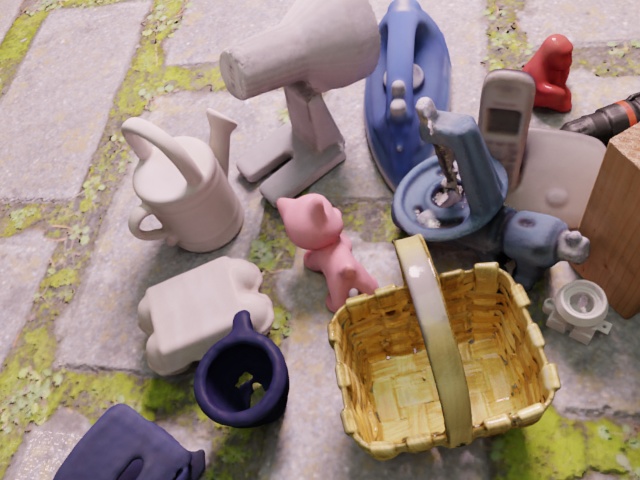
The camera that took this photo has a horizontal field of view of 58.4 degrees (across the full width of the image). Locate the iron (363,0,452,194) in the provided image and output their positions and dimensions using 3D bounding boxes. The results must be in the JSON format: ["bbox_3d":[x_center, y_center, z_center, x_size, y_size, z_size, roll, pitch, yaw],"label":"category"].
[{"bbox_3d":[0.105,-0.195,0.714,0.118,0.142,0.258,-1,60,12],"label":"iron"}]

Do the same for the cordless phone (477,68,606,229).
[{"bbox_3d":[0.229,-0.097,0.602,0.147,0.185,0.094,8,62,17],"label":"cordless phone"}]

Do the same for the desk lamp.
[{"bbox_3d":[-0.025,-0.177,0.689,0.203,0.214,0.117,-40,59,-11],"label":"desk lamp"}]

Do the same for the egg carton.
[{"bbox_3d":[-0.129,0.084,0.644,0.150,0.069,0.107,-24,58,-2],"label":"egg carton"}]

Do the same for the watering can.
[{"bbox_3d":[-0.163,-0.080,0.675,0.100,0.194,0.173,8,62,17],"label":"watering can"}]

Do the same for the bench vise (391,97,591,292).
[{"bbox_3d":[0.165,-0.052,0.569,0.207,0.220,0.121,9,62,17],"label":"bench vise"}]

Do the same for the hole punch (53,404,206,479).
[{"bbox_3d":[-0.183,0.228,0.558,0.100,0.091,0.109,27,69,25],"label":"hole punch"}]

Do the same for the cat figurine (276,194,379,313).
[{"bbox_3d":[0.006,0.002,0.633,0.067,0.118,0.127,-31,58,-6],"label":"cat figurine"}]

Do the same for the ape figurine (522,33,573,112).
[{"bbox_3d":[0.289,-0.214,0.713,0.076,0.092,0.078,30,70,26],"label":"ape figurine"}]

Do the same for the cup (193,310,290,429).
[{"bbox_3d":[-0.069,0.139,0.583,0.091,0.095,0.117,-10,58,7],"label":"cup"}]
